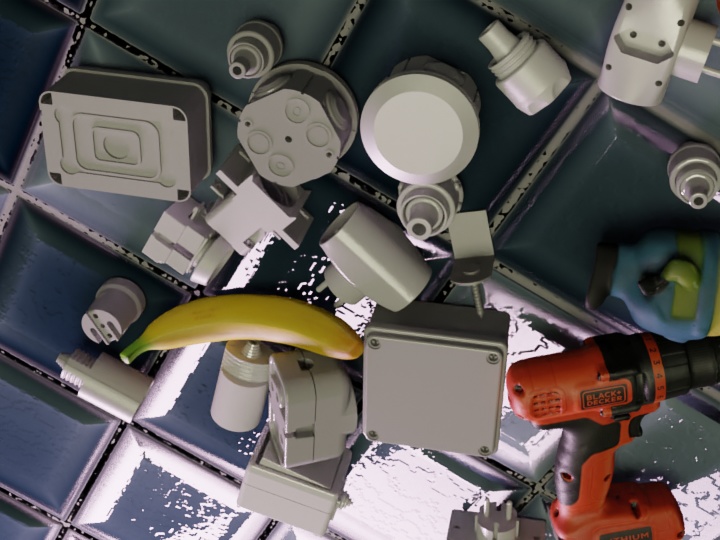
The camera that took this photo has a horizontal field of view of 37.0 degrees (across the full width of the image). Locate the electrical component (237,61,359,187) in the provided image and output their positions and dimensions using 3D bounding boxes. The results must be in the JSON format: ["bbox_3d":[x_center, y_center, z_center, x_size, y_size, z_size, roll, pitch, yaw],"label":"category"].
[{"bbox_3d":[-0.044,-0.102,0.758,0.080,0.051,0.080,6,122,10],"label":"electrical component"}]

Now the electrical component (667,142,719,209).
[{"bbox_3d":[0.223,-0.060,0.713,0.035,0.061,0.035,6,122,10],"label":"electrical component"}]

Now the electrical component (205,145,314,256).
[{"bbox_3d":[-0.078,-0.048,0.805,0.081,0.042,0.064,44,124,-14],"label":"electrical component"}]

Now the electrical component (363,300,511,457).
[{"bbox_3d":[0.060,0.084,0.843,0.109,0.056,0.108,7,122,10],"label":"electrical component"}]

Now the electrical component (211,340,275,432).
[{"bbox_3d":[-0.096,0.090,0.892,0.043,0.043,0.081,19,123,2],"label":"electrical component"}]

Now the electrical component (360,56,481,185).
[{"bbox_3d":[0.044,-0.103,0.736,0.080,0.051,0.080,6,122,10],"label":"electrical component"}]

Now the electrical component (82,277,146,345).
[{"bbox_3d":[-0.203,0.034,0.883,0.040,0.046,0.040,6,122,10],"label":"electrical component"}]

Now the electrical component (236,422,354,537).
[{"bbox_3d":[-0.049,0.178,0.924,0.096,0.061,0.061,19,123,1],"label":"electrical component"}]

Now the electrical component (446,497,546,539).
[{"bbox_3d":[0.117,0.225,0.921,0.083,0.047,0.075,5,121,11],"label":"electrical component"}]

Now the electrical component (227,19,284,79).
[{"bbox_3d":[-0.075,-0.146,0.731,0.035,0.061,0.035,6,122,10],"label":"electrical component"}]

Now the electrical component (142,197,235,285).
[{"bbox_3d":[-0.129,-0.021,0.833,0.055,0.048,0.066,36,122,0],"label":"electrical component"}]

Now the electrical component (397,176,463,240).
[{"bbox_3d":[0.047,-0.044,0.765,0.048,0.062,0.048,6,122,10],"label":"electrical component"}]

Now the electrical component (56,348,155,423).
[{"bbox_3d":[-0.223,0.094,0.926,0.081,0.043,0.043,29,123,-5],"label":"electrical component"}]

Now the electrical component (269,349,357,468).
[{"bbox_3d":[-0.039,0.109,0.870,0.059,0.053,0.095,-9,130,-16],"label":"electrical component"}]

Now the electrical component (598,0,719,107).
[{"bbox_3d":[0.199,-0.141,0.675,0.079,0.043,0.077,21,124,13],"label":"electrical component"}]

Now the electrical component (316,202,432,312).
[{"bbox_3d":[0.000,0.000,0.813,0.077,0.044,0.079,42,121,-13],"label":"electrical component"}]

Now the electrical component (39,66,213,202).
[{"bbox_3d":[-0.167,-0.101,0.784,0.113,0.057,0.078,8,122,9],"label":"electrical component"}]

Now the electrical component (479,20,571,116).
[{"bbox_3d":[0.105,-0.136,0.706,0.062,0.043,0.043,43,121,-12],"label":"electrical component"}]
